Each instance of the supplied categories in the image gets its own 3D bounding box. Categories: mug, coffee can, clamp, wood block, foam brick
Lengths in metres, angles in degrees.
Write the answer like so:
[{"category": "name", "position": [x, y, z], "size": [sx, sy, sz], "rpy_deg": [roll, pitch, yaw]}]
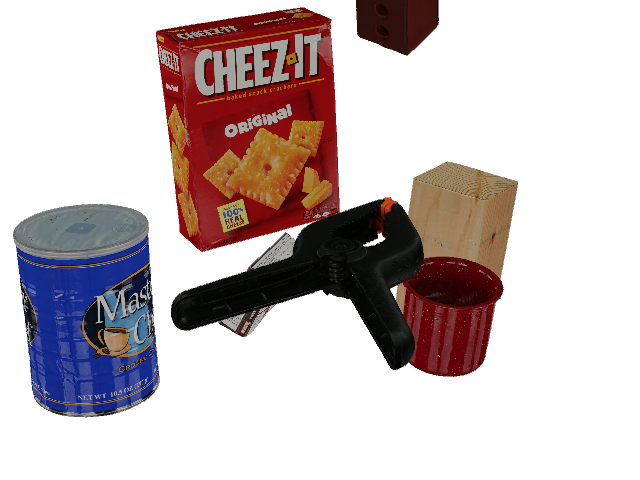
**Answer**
[{"category": "mug", "position": [0.115, 0.066, 1.001], "size": [0.093, 0.081, 0.117], "rpy_deg": [-2, 29, -11]}, {"category": "coffee can", "position": [-0.183, 0.053, 0.847], "size": [0.103, 0.140, 0.103], "rpy_deg": [-1, 22, 0]}, {"category": "clamp", "position": [0.004, 0.020, 0.739], "size": [0.165, 0.036, 0.209], "rpy_deg": [6, 26, 16]}, {"category": "wood block", "position": [0.147, 0.029, 1.192], "size": [0.090, 0.206, 0.090], "rpy_deg": [19, 25, 28]}, {"category": "foam brick", "position": [0.063, -0.202, 0.875], "size": [0.053, 0.051, 0.078], "rpy_deg": [26, -33, 25]}]

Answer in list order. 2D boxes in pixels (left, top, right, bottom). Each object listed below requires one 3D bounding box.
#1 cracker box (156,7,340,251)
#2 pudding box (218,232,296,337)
[{"category": "cracker box", "position": [-0.067, -0.112, 1.071], "size": [0.164, 0.214, 0.072], "rpy_deg": [-15, 27, -24]}, {"category": "pudding box", "position": [-0.066, 0.052, 1.252], "size": [0.039, 0.090, 0.113], "rpy_deg": [31, 29, 5]}]
